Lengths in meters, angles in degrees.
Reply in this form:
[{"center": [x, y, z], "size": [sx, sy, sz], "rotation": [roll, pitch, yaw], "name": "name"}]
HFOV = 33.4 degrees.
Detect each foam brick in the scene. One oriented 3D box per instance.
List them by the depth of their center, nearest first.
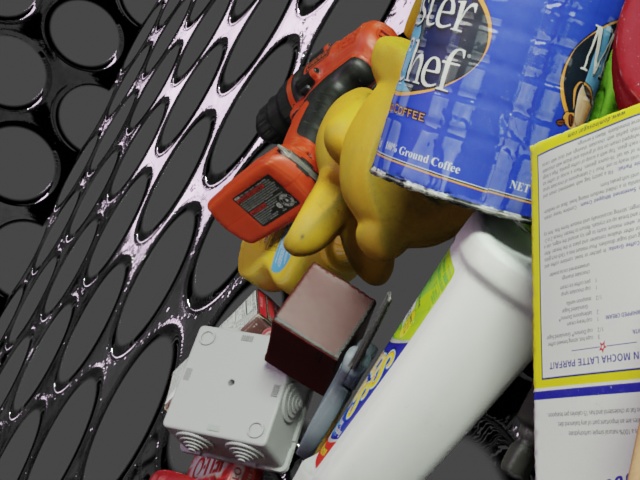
[{"center": [-0.001, 0.063, 0.727], "size": [0.051, 0.053, 0.078], "rotation": [-54, -9, -26], "name": "foam brick"}]

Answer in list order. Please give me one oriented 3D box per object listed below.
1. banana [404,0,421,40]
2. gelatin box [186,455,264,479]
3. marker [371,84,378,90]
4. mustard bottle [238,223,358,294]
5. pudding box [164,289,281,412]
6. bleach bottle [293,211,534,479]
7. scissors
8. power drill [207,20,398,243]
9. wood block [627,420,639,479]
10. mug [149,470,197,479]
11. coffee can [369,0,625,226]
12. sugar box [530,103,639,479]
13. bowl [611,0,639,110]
[{"center": [0.134, -0.264, 0.936], "size": [0.198, 0.037, 0.070], "rotation": [-61, 3, -6], "name": "banana"}, {"center": [-0.071, 0.171, 0.829], "size": [0.089, 0.030, 0.073], "rotation": [-24, 40, 59], "name": "gelatin box"}, {"center": [0.048, -0.125, 0.970], "size": [0.121, 0.020, 0.020], "rotation": [-41, 27, 41], "name": "marker"}, {"center": [-0.005, 0.001, 0.864], "size": [0.096, 0.058, 0.192], "rotation": [-58, 19, -9], "name": "mustard bottle"}, {"center": [-0.077, 0.099, 0.886], "size": [0.113, 0.039, 0.090], "rotation": [-43, 10, 5], "name": "pudding box"}, {"center": [0.041, 0.104, 0.590], "size": [0.251, 0.068, 0.102], "rotation": [-56, 2, 17], "name": "bleach bottle"}, {"center": [0.027, 0.067, 0.658], "size": [0.096, 0.016, 0.202], "rotation": [-54, -8, -44], "name": "scissors"}, {"center": [-0.023, -0.086, 0.893], "size": [0.185, 0.057, 0.187], "rotation": [-33, 24, 48], "name": "power drill"}, {"center": [0.156, 0.077, 0.322], "size": [0.090, 0.090, 0.206], "rotation": [-27, 39, 58], "name": "wood block"}, {"center": [-0.089, 0.217, 0.744], "size": [0.117, 0.093, 0.081], "rotation": [7, 59, 36], "name": "mug"}, {"center": [0.094, -0.088, 0.553], "size": [0.103, 0.102, 0.140], "rotation": [-139, 64, -70], "name": "coffee can"}, {"center": [0.129, 0.037, 0.430], "size": [0.093, 0.048, 0.176], "rotation": [-20, 67, 61], "name": "sugar box"}, {"center": [0.184, -0.090, 0.465], "size": [0.162, 0.055, 0.162], "rotation": [-25, 57, 47], "name": "bowl"}]
